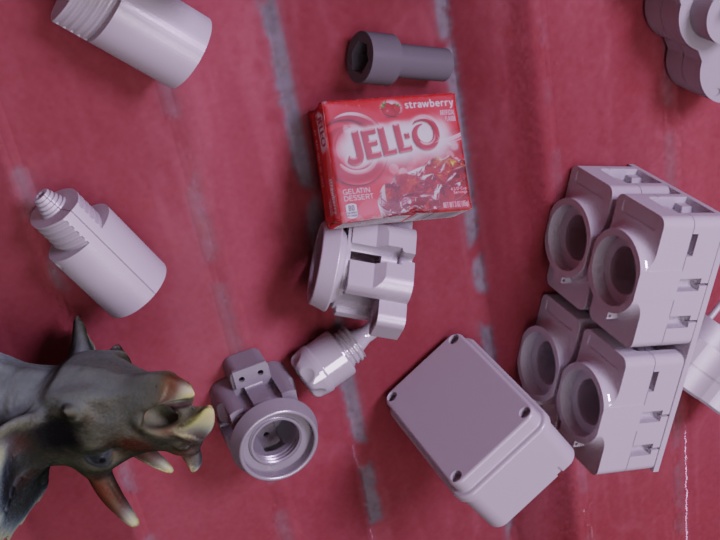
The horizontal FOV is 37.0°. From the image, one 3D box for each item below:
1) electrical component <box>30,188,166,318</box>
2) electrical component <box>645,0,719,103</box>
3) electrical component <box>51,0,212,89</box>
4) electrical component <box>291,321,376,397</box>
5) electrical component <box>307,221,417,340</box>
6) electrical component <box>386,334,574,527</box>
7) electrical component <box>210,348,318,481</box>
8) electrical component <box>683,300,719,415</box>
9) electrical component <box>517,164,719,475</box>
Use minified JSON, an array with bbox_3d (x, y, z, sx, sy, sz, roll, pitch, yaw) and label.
[{"bbox_3d":[-0.151,-0.015,0.603,0.043,0.043,0.081,-41,123,-1],"label":"electrical component"},{"bbox_3d":[0.223,-0.164,0.679,0.052,0.073,0.138,-37,123,-4],"label":"electrical component"},{"bbox_3d":[-0.123,-0.133,0.558,0.081,0.043,0.043,27,101,-32],"label":"electrical component"},{"bbox_3d":[-0.013,0.054,0.705,0.061,0.035,0.035,-35,123,-8],"label":"electrical component"},{"bbox_3d":[0.000,0.000,0.665,0.057,0.078,0.058,10,151,-9],"label":"electrical component"},{"bbox_3d":[0.078,0.105,0.723,0.078,0.113,0.057,-43,126,0],"label":"electrical component"},{"bbox_3d":[-0.061,0.098,0.691,0.058,0.057,0.078,-20,121,-14],"label":"electrical component"},{"bbox_3d":[0.259,0.054,0.815,0.138,0.052,0.073,32,98,-33],"label":"electrical component"},{"bbox_3d":[0.171,0.033,0.733,0.060,0.105,0.186,-2,115,-24],"label":"electrical component"}]
